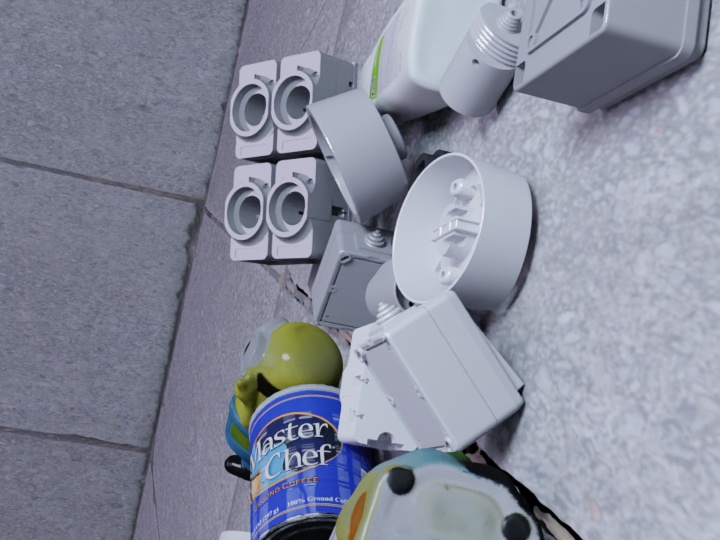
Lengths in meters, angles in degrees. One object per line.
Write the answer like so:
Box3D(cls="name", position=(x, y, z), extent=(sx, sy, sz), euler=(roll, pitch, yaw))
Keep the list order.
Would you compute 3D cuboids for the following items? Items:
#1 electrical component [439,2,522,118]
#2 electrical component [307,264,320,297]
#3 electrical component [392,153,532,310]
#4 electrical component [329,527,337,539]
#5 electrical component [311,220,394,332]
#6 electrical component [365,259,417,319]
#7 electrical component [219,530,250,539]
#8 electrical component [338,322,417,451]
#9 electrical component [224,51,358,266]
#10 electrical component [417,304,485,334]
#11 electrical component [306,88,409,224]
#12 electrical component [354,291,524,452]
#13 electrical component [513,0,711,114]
Box3D(cls="electrical component", position=(0.090, -0.147, 0.740), extent=(0.081, 0.043, 0.043), euler=(120, 157, -52))
Box3D(cls="electrical component", position=(-0.016, 0.003, 1.021), extent=(0.076, 0.047, 0.065), euler=(-116, 40, -68))
Box3D(cls="electrical component", position=(0.066, -0.023, 0.686), extent=(0.099, 0.064, 0.099), euler=(-168, 90, -76))
Box3D(cls="electrical component", position=(0.000, 0.231, 0.746), extent=(0.096, 0.061, 0.061), euler=(-98, 24, -53))
Box3D(cls="electrical component", position=(0.000, 0.000, 0.932), extent=(0.061, 0.062, 0.096), euler=(-98, 24, -55))
Box3D(cls="electrical component", position=(0.040, 0.001, 0.814), extent=(0.077, 0.043, 0.079), euler=(161, 128, -74))
Box3D(cls="electrical component", position=(-0.091, 0.279, 0.995), extent=(0.099, 0.099, 0.064), euler=(132, 153, -63))
Box3D(cls="electrical component", position=(0.017, 0.089, 0.816), extent=(0.056, 0.050, 0.089), euler=(151, 129, -71))
Box3D(cls="electrical component", position=(-0.065, -0.101, 1.000), extent=(0.105, 0.060, 0.186), euler=(-2, 84, 40))
Box3D(cls="electrical component", position=(0.058, 0.040, 0.720), extent=(0.046, 0.040, 0.040), euler=(-172, 93, -71))
Box3D(cls="electrical component", position=(0.004, -0.100, 0.900), extent=(0.108, 0.060, 0.108), euler=(155, 90, -87))
Box3D(cls="electrical component", position=(0.045, 0.056, 0.642), extent=(0.096, 0.061, 0.062), euler=(58, 159, 2))
Box3D(cls="electrical component", position=(0.130, -0.149, 0.555), extent=(0.109, 0.056, 0.108), euler=(156, 124, -73))
